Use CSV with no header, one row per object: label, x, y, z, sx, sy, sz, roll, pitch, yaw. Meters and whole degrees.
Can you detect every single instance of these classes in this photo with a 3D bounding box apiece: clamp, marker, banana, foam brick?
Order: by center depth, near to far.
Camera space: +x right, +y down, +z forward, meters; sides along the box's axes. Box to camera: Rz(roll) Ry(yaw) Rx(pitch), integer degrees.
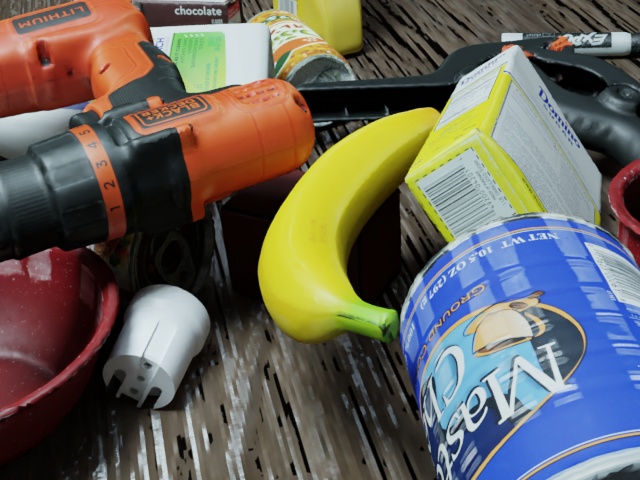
banana,0.013,-0.008,0.476,0.070,0.037,0.197,2,32,12
foam brick,-0.004,0.001,0.550,0.078,0.053,0.051,12,36,24
clamp,0.187,-0.074,0.634,0.120,0.039,0.172,-23,52,-40
clamp,0.092,-0.093,0.697,0.165,0.036,0.209,26,42,28
marker,0.195,-0.144,0.785,0.121,0.020,0.020,1,32,10

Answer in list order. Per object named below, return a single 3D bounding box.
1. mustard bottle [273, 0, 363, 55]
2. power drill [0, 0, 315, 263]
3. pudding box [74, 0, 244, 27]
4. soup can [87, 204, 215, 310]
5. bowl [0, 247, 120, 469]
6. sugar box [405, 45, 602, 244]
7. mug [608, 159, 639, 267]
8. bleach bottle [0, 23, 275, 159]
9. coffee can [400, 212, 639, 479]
mustard bottle,-0.008,-0.241,0.809,0.058,0.192,0.096,-18,34,-20
power drill,-0.120,-0.059,0.530,0.184,0.057,0.188,-18,37,-23
pudding box,-0.107,-0.127,0.738,0.113,0.090,0.039,3,32,13
soup can,-0.115,-0.002,0.557,0.102,0.068,0.068,13,36,28
bowl,-0.166,0.058,0.478,0.162,0.055,0.162,-4,31,2
sugar box,0.096,-0.030,0.518,0.048,0.093,0.176,-31,10,22
mug,0.184,0.013,0.472,0.117,0.081,0.093,-15,33,-14
bleach bottle,-0.155,-0.083,0.664,0.251,0.068,0.102,-2,57,2
coffee can,0.089,0.068,0.377,0.103,0.103,0.140,-7,31,-2
